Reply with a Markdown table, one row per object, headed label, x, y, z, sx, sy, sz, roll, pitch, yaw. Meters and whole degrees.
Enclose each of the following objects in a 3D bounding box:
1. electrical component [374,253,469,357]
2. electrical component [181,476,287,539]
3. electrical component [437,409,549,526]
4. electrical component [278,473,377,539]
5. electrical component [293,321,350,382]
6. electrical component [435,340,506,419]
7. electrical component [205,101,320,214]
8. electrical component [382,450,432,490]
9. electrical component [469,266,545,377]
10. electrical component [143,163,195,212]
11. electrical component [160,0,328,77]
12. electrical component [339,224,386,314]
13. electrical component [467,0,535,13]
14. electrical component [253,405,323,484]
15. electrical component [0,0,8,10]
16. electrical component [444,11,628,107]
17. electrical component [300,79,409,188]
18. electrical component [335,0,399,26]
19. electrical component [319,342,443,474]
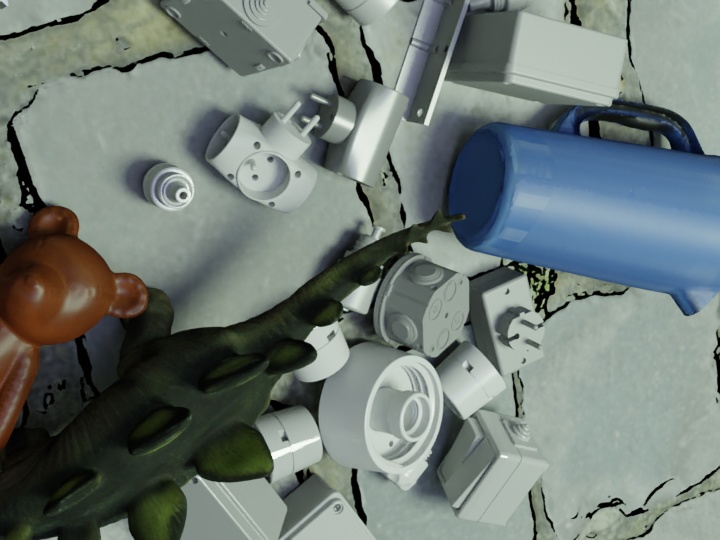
| label | x | y | z | sx | sy | sz | roll | pitch | yaw |
| --- | --- | --- | --- | --- | --- | --- | --- | --- | --- |
| electrical component | 0.052 | 0.030 | 0.897 | 0.080 | 0.051 | 0.080 | -32 | 133 | -43 |
| electrical component | -0.119 | 0.184 | 0.846 | 0.078 | 0.057 | 0.113 | -22 | 117 | 24 |
| electrical component | 0.116 | 0.169 | 0.951 | 0.061 | 0.061 | 0.096 | 16 | 118 | -27 |
| electrical component | -0.040 | 0.251 | 0.918 | 0.109 | 0.056 | 0.108 | -39 | 115 | -12 |
| electrical component | -0.040 | 0.058 | 0.874 | 0.055 | 0.055 | 0.047 | -32 | 117 | -15 |
| electrical component | 0.092 | 0.098 | 0.944 | 0.047 | 0.055 | 0.055 | -40 | 115 | -7 |
| electrical component | -0.064 | -0.094 | 0.825 | 0.077 | 0.044 | 0.079 | 34 | 109 | -27 |
| electrical component | 0.047 | 0.162 | 0.949 | 0.035 | 0.035 | 0.061 | 44 | 80 | -26 |
| electrical component | 0.136 | 0.049 | 0.940 | 0.047 | 0.076 | 0.083 | -23 | 111 | -18 |
| electrical component | -0.139 | -0.060 | 0.796 | 0.035 | 0.061 | 0.035 | -6 | 104 | -23 |
| electrical component | -0.086 | -0.186 | 0.771 | 0.100 | 0.100 | 0.048 | 39 | 72 | -27 |
| electrical component | 0.000 | 0.000 | 0.886 | 0.040 | 0.040 | 0.078 | 24 | 91 | -27 |
| electrical component | 0.115 | -0.227 | 0.889 | 0.061 | 0.035 | 0.035 | -22 | 110 | -16 |
| electrical component | -0.062 | 0.141 | 0.884 | 0.047 | 0.055 | 0.055 | -17 | 109 | -24 |
| electrical component | -0.266 | -0.203 | 0.715 | 0.081 | 0.042 | 0.063 | -15 | 106 | -21 |
| electrical component | 0.140 | -0.171 | 0.872 | 0.109 | 0.109 | 0.056 | 8 | 96 | -26 |
| electrical component | -0.010 | -0.115 | 0.853 | 0.079 | 0.043 | 0.077 | 21 | 93 | -27 |
| electrical component | 0.020 | -0.264 | 0.826 | 0.074 | 0.052 | 0.138 | 40 | 84 | -27 |
| electrical component | 0.025 | 0.117 | 0.893 | 0.108 | 0.060 | 0.108 | -8 | 101 | -46 |
